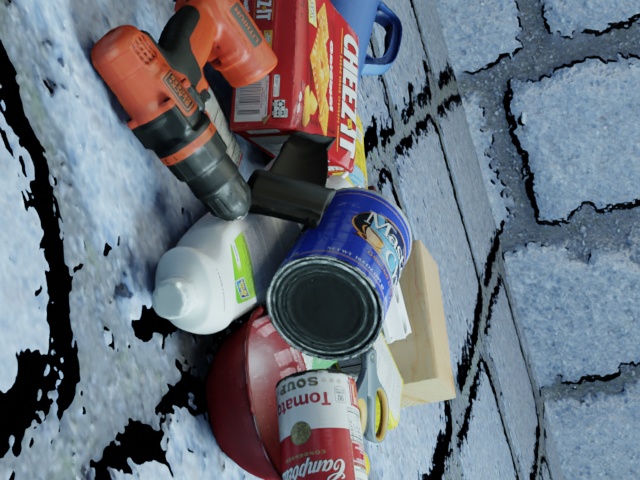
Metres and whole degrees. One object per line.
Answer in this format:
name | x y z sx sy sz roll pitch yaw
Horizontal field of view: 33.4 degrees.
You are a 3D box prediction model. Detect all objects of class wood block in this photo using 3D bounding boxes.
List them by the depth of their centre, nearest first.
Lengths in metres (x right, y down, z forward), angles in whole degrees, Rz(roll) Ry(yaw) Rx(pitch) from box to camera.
wood block | 0.121 0.117 1.477 0.090 0.090 0.206 50 31 -57

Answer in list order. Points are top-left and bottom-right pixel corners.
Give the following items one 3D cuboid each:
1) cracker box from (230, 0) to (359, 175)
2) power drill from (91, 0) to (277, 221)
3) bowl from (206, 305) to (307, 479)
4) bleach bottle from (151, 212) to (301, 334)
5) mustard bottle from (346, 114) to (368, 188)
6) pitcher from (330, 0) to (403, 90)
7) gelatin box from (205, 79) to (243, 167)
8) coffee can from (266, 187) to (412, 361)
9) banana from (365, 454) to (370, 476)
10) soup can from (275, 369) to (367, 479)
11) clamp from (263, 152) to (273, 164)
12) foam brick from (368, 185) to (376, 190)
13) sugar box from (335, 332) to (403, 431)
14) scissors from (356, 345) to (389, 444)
cracker box | -0.019 -0.168 1.106 0.213 0.072 0.164 25 66 -70
power drill | -0.097 -0.128 0.909 0.184 0.057 0.187 56 31 -23
bowl | -0.054 0.140 0.916 0.162 0.055 0.162 -14 90 -74
bleach bottle | -0.082 0.015 0.919 0.250 0.068 0.102 -33 109 -71
mustard bottle | 0.031 -0.082 1.394 0.096 0.058 0.191 50 30 -55
pitcher | 0.015 -0.261 1.349 0.242 0.149 0.145 -81 156 -47
gelatin box | -0.106 -0.093 0.988 0.073 0.030 0.089 -83 153 -55
coffee can | 0.020 0.027 0.952 0.140 0.103 0.103 -62 135 -59
banana | 0.017 0.194 1.146 0.069 0.037 0.198 -69 142 -60
soup can | 0.001 0.162 0.855 0.068 0.068 0.102 50 30 -57
clamp | -0.054 -0.152 1.200 0.164 0.036 0.210 -79 152 -54
foam brick | 0.061 -0.027 1.464 0.078 0.053 0.051 62 21 -44
sugar box | 0.051 0.141 1.298 0.093 0.048 0.176 -76 145 -55
scissors | 0.046 0.147 1.218 0.096 0.016 0.202 -29 116 -48
